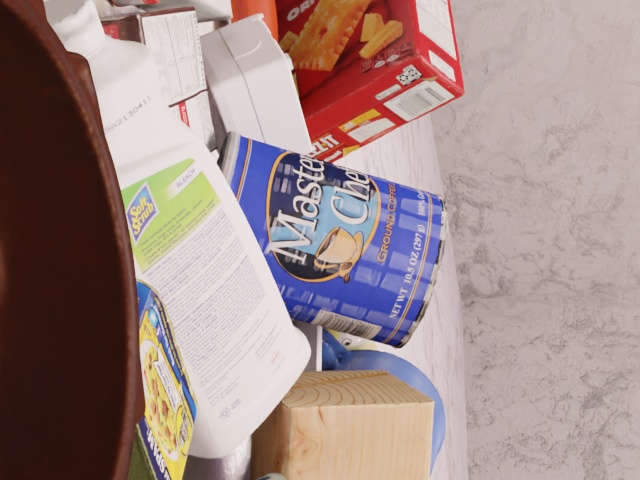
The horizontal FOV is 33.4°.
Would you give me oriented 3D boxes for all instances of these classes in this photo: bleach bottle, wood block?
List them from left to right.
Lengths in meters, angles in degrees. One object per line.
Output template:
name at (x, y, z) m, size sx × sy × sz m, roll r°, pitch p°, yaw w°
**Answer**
bleach bottle at (-0.078, -0.007, 0.529) m, size 0.102 × 0.068 × 0.251 m, roll -49°, pitch 138°, yaw -35°
wood block at (0.007, 0.190, 0.647) m, size 0.090 × 0.090 × 0.206 m, roll -161°, pitch -108°, yaw -73°

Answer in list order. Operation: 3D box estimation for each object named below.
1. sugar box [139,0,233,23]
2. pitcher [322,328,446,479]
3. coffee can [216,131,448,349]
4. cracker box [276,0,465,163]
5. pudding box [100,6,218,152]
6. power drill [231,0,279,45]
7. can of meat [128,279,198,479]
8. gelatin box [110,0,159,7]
sugar box at (-0.094, -0.231, 0.671) m, size 0.093 × 0.048 × 0.176 m, roll -11°, pitch 99°, yaw -79°
pitcher at (0.015, 0.179, 0.828) m, size 0.242 × 0.149 × 0.145 m, roll -52°, pitch 161°, yaw -70°
coffee can at (-0.004, 0.001, 0.666) m, size 0.103 × 0.140 × 0.103 m, roll -164°, pitch -89°, yaw -81°
cracker box at (0.023, -0.183, 0.890) m, size 0.072 × 0.164 × 0.213 m, roll 29°, pitch 46°, yaw -43°
pudding box at (-0.094, -0.084, 0.604) m, size 0.113 × 0.039 × 0.090 m, roll -61°, pitch 143°, yaw -74°
power drill at (-0.059, -0.190, 0.793) m, size 0.184 × 0.057 × 0.187 m, roll 43°, pitch 43°, yaw -69°
can of meat at (-0.093, 0.078, 0.473) m, size 0.084 × 0.057 × 0.102 m, roll -83°, pitch 164°, yaw -57°
gelatin box at (-0.112, -0.182, 0.579) m, size 0.073 × 0.030 × 0.089 m, roll 36°, pitch 52°, yaw -76°
